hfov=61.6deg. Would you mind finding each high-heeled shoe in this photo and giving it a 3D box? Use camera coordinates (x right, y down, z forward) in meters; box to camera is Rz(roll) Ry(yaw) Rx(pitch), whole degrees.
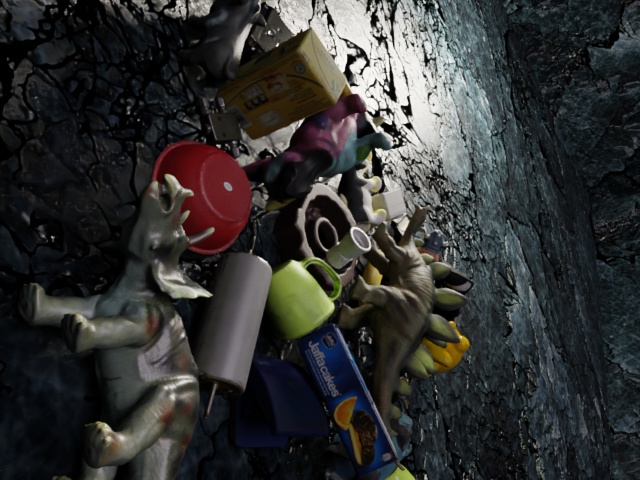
[{"bbox_3d":[0.248,0.127,1.107,0.145,0.086,0.248,-53,147,4],"label":"high-heeled shoe"}]

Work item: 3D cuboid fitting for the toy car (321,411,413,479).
[{"bbox_3d":[0.076,0.339,0.841,0.162,0.109,0.102,-44,138,-42],"label":"toy car"}]

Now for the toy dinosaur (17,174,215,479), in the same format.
[{"bbox_3d":[-0.182,0.142,0.557,0.192,0.131,0.404,-5,89,-54],"label":"toy dinosaur"}]

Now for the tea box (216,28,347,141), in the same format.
[{"bbox_3d":[-0.059,-0.225,0.795,0.098,0.170,0.068,50,43,-32],"label":"tea box"}]

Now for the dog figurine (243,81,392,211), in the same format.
[{"bbox_3d":[-0.016,-0.141,0.834,0.108,0.219,0.192,55,6,-31],"label":"dog figurine"}]

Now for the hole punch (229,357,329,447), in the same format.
[{"bbox_3d":[-0.054,0.216,0.721,0.142,0.092,0.116,20,59,-45],"label":"hole punch"}]

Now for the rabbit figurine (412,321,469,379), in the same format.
[{"bbox_3d":[0.188,0.202,1.017,0.173,0.162,0.122,18,76,-30],"label":"rabbit figurine"}]

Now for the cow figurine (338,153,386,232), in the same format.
[{"bbox_3d":[0.064,-0.102,1.009,0.098,0.068,0.167,5,73,-46],"label":"cow figurine"}]

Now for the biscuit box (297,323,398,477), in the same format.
[{"bbox_3d":[0.037,0.218,0.752,0.202,0.063,0.059,64,0,9],"label":"biscuit box"}]

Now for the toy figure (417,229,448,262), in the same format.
[{"bbox_3d":[0.209,0.049,1.113,0.064,0.058,0.154,29,84,-42],"label":"toy figure"}]

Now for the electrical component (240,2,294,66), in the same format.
[{"bbox_3d":[-0.087,-0.304,0.883,0.114,0.058,0.134,42,47,-35],"label":"electrical component"}]

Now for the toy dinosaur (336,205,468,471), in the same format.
[{"bbox_3d":[0.135,0.126,0.900,0.199,0.105,0.471,22,58,2],"label":"toy dinosaur"}]

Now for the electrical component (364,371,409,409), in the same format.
[{"bbox_3d":[0.110,0.262,0.920,0.078,0.102,0.045,48,33,4],"label":"electrical component"}]

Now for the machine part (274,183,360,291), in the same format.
[{"bbox_3d":[-0.002,-0.003,0.892,0.179,0.056,0.179,24,58,-47],"label":"machine part"}]

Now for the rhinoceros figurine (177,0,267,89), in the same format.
[{"bbox_3d":[-0.133,-0.313,0.778,0.073,0.112,0.190,34,61,-40],"label":"rhinoceros figurine"}]

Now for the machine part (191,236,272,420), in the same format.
[{"bbox_3d":[-0.114,0.105,0.685,0.079,0.079,0.243,40,48,-39],"label":"machine part"}]

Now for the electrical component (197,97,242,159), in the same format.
[{"bbox_3d":[-0.145,-0.162,0.783,0.063,0.021,0.094,-22,97,-54],"label":"electrical component"}]

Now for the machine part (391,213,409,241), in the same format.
[{"bbox_3d":[0.194,0.007,1.169,0.138,0.039,0.084,63,29,-13],"label":"machine part"}]

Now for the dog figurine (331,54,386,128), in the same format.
[{"bbox_3d":[0.002,-0.236,0.961,0.190,0.121,0.172,48,39,-12],"label":"dog figurine"}]
